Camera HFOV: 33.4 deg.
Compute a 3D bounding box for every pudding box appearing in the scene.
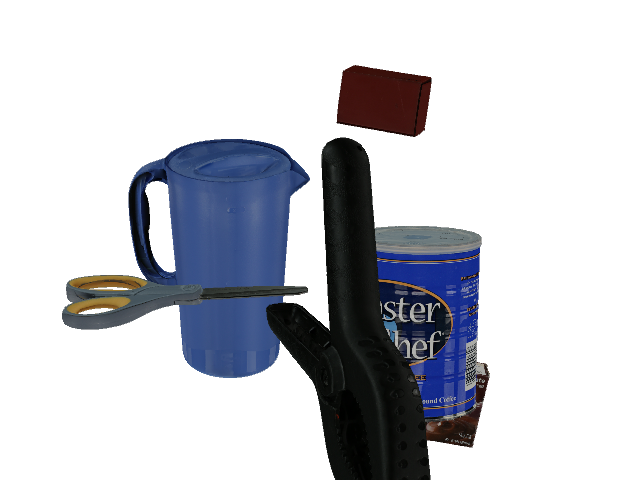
[{"bbox_3d":[0.119,0.169,1.156,0.113,0.090,0.039,9,22,-1],"label":"pudding box"}]

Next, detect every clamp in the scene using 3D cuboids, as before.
[{"bbox_3d":[0.019,0.061,0.565,0.036,0.165,0.210,-4,46,-20],"label":"clamp"}]

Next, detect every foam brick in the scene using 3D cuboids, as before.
[{"bbox_3d":[0.060,-0.131,1.001,0.078,0.051,0.053,12,17,14],"label":"foam brick"}]

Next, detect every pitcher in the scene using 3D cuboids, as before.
[{"bbox_3d":[-0.108,0.020,1.145,0.149,0.243,0.144,22,31,39],"label":"pitcher"}]

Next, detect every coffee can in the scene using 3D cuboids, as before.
[{"bbox_3d":[0.077,0.064,0.866,0.103,0.140,0.103,0,9,0],"label":"coffee can"}]

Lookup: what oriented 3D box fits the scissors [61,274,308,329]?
[{"bbox_3d":[-0.119,0.051,0.860,0.202,0.016,0.096,3,22,15],"label":"scissors"}]
